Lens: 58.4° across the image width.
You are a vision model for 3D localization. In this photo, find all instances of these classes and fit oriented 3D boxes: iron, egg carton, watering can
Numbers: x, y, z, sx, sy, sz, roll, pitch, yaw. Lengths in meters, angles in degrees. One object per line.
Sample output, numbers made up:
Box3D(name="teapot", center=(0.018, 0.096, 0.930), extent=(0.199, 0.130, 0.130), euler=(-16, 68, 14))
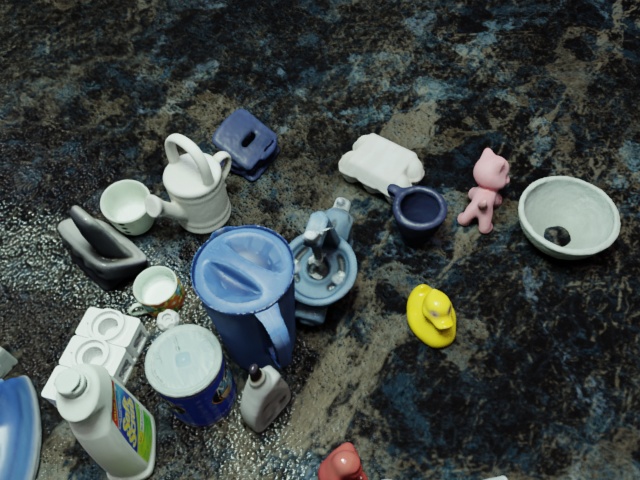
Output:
Box3D(name="iron", center=(-0.460, 0.284, 0.766), extent=(0.118, 0.141, 0.258), euler=(-2, 56, 1))
Box3D(name="egg carton", center=(0.116, -0.134, 1.075), extent=(0.150, 0.069, 0.107), euler=(29, 61, 19))
Box3D(name="watering can", center=(-0.220, -0.098, 0.984), extent=(0.100, 0.194, 0.173), euler=(14, 58, 11))

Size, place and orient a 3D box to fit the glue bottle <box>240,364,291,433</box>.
Box3D(name="glue bottle", center=(-0.080, 0.207, 0.789), extent=(0.037, 0.173, 0.078), euler=(36, 64, 23))

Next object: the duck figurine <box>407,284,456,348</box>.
Box3D(name="duck figurine", center=(0.179, 0.108, 0.901), extent=(0.077, 0.086, 0.104), euler=(-16, 57, -9))

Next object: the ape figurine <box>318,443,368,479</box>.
Box3D(name="ape figurine", center=(0.035, 0.309, 0.767), extent=(0.076, 0.092, 0.078), euler=(7, 57, 6))

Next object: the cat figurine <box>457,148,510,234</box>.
Box3D(name="cat figurine", center=(0.297, -0.095, 1.016), extent=(0.067, 0.118, 0.128), euler=(18, 58, 13))

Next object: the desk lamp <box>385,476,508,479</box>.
Box3D(name="desk lamp", center=(0.143, 0.338, 0.671), extent=(0.203, 0.214, 0.118), euler=(-12, 57, -6))

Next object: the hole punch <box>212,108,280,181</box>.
Box3D(name="hole punch", center=(-0.140, -0.186, 1.103), extent=(0.101, 0.091, 0.109), euler=(25, 60, 17))

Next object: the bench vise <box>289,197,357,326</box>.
Box3D(name="bench vise", center=(-0.004, 0.003, 0.895), extent=(0.121, 0.220, 0.207), euler=(-1, 56, 1))

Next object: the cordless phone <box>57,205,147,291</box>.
Box3D(name="cordless phone", center=(-0.374, -0.015, 0.938), extent=(0.147, 0.185, 0.094), euler=(32, 63, 21))

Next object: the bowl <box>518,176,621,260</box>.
Box3D(name="bowl", center=(0.420, -0.026, 0.992), extent=(0.167, 0.075, 0.167), euler=(-1, 56, 1))

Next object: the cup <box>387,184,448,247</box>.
Box3D(name="cup", center=(0.159, -0.039, 0.995), extent=(0.092, 0.095, 0.117), euler=(-39, 63, -22))
